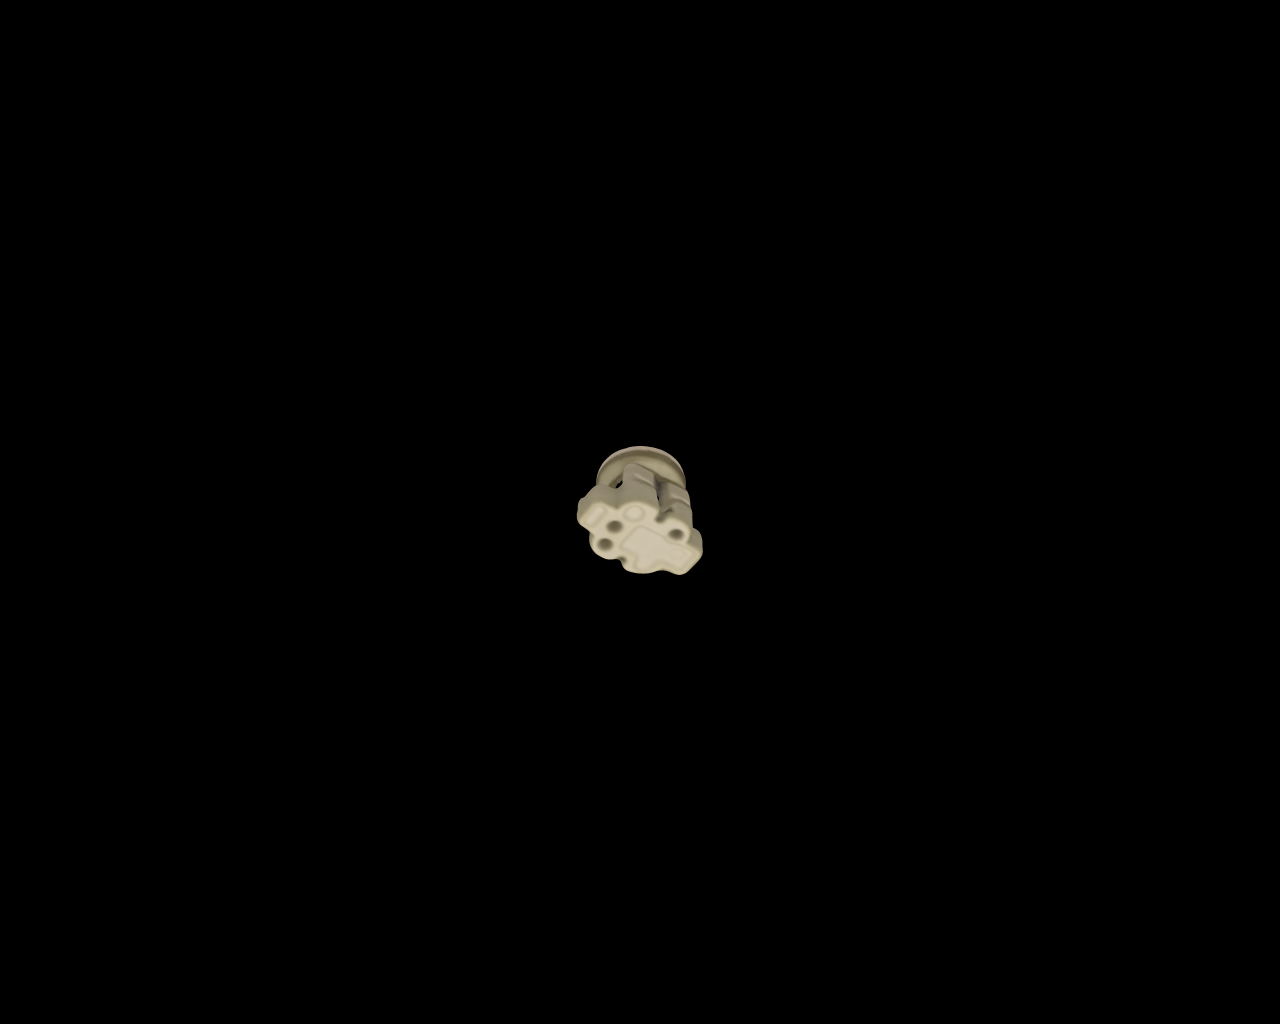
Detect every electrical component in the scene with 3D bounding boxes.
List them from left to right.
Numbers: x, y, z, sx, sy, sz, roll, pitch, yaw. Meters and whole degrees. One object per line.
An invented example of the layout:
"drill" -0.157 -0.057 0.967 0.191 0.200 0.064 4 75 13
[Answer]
"electrical component" 0.001 -0.003 0.650 0.078 0.057 0.058 27 -53 -22
